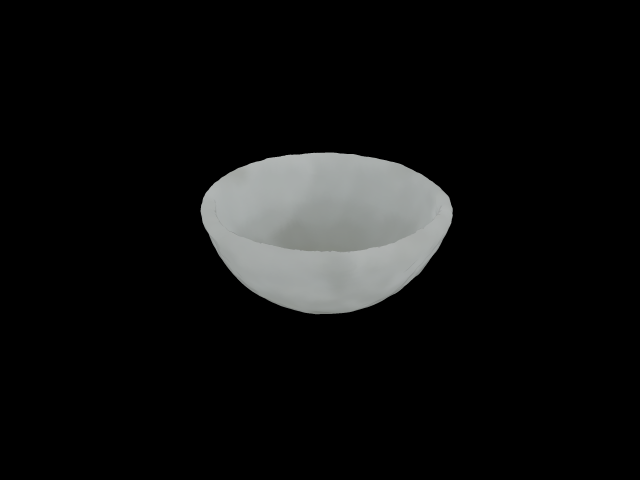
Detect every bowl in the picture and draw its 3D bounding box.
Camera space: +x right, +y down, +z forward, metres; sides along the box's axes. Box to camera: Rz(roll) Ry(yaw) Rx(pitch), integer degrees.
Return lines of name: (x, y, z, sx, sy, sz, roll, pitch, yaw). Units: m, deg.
bowl: (0.004, 0.001, 0.400, 0.167, 0.075, 0.167, 0, 30, 0)
